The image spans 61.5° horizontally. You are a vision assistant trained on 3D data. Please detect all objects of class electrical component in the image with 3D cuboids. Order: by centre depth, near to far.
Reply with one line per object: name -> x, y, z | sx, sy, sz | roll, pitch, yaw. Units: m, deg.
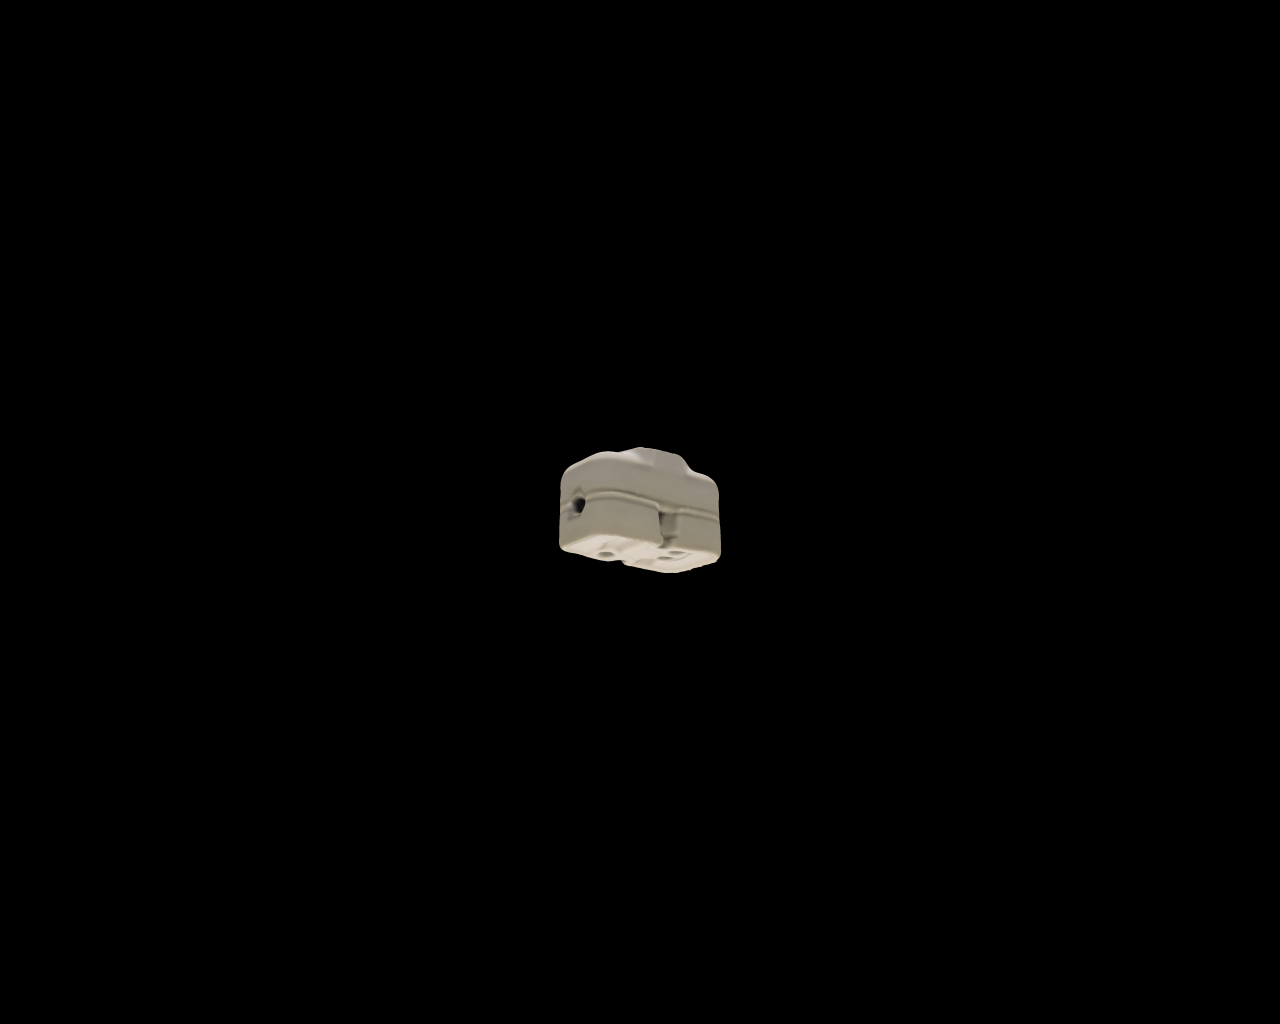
electrical component -> 0.001, -0.003, 0.650 | 0.095, 0.059, 0.053 | 13, -22, -36
